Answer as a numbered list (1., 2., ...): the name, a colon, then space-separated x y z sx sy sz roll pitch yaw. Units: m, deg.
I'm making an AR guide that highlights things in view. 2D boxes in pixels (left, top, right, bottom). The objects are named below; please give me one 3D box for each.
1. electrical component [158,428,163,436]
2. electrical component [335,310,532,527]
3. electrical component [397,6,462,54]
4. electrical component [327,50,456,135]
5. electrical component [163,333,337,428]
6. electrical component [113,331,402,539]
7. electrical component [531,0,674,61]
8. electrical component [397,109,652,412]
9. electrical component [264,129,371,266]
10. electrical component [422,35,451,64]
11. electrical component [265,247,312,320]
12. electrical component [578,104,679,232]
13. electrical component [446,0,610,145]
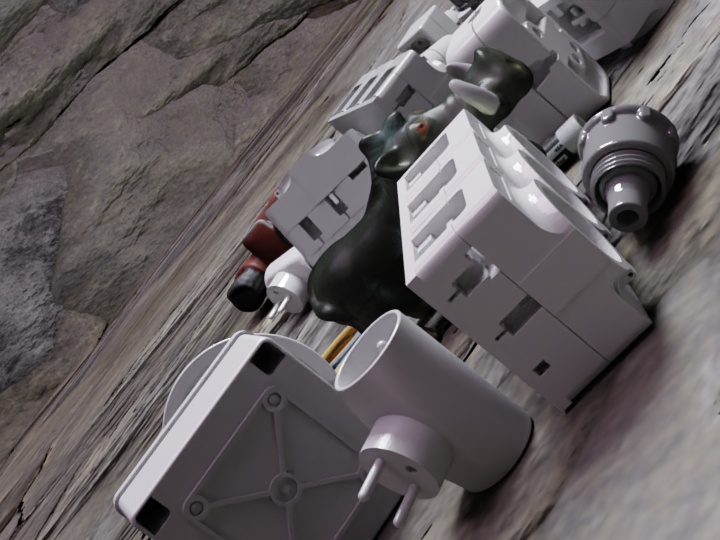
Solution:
1. electrical component: -0.127 0.142 0.808 0.096 0.061 0.062 -56 14 -20
2. electrical component: 0.024 0.070 0.457 0.043 0.077 0.079 -33 22 54
3. electrical component: 0.089 -0.242 1.112 0.047 0.066 0.076 -31 24 56
4. electrical component: 0.042 -0.129 0.914 0.061 0.089 0.150 -53 13 -8
5. electrical component: -0.061 0.089 0.640 0.108 0.108 0.060 -52 7 -4
6. electrical component: -0.044 0.104 0.530 0.108 0.109 0.056 -54 16 -13
7. electrical component: 0.151 -0.182 0.754 0.089 0.062 0.150 -56 14 -19
8. electrical component: 0.072 -0.015 0.501 0.061 0.089 0.150 -47 14 16
9. electrical component: -0.011 -0.058 0.843 0.089 0.061 0.150 -44 -5 8
10. electrical component: 0.070 -0.175 0.994 0.059 0.053 0.095 -42 8 -19
11. electrical component: -0.058 0.012 0.965 0.077 0.044 0.079 -33 22 54
12. electrical component: 0.126 -0.044 0.503 0.048 0.048 0.062 -40 23 39
13. electrical component: 0.103 -0.125 0.681 0.059 0.095 0.053 -43 15 31
